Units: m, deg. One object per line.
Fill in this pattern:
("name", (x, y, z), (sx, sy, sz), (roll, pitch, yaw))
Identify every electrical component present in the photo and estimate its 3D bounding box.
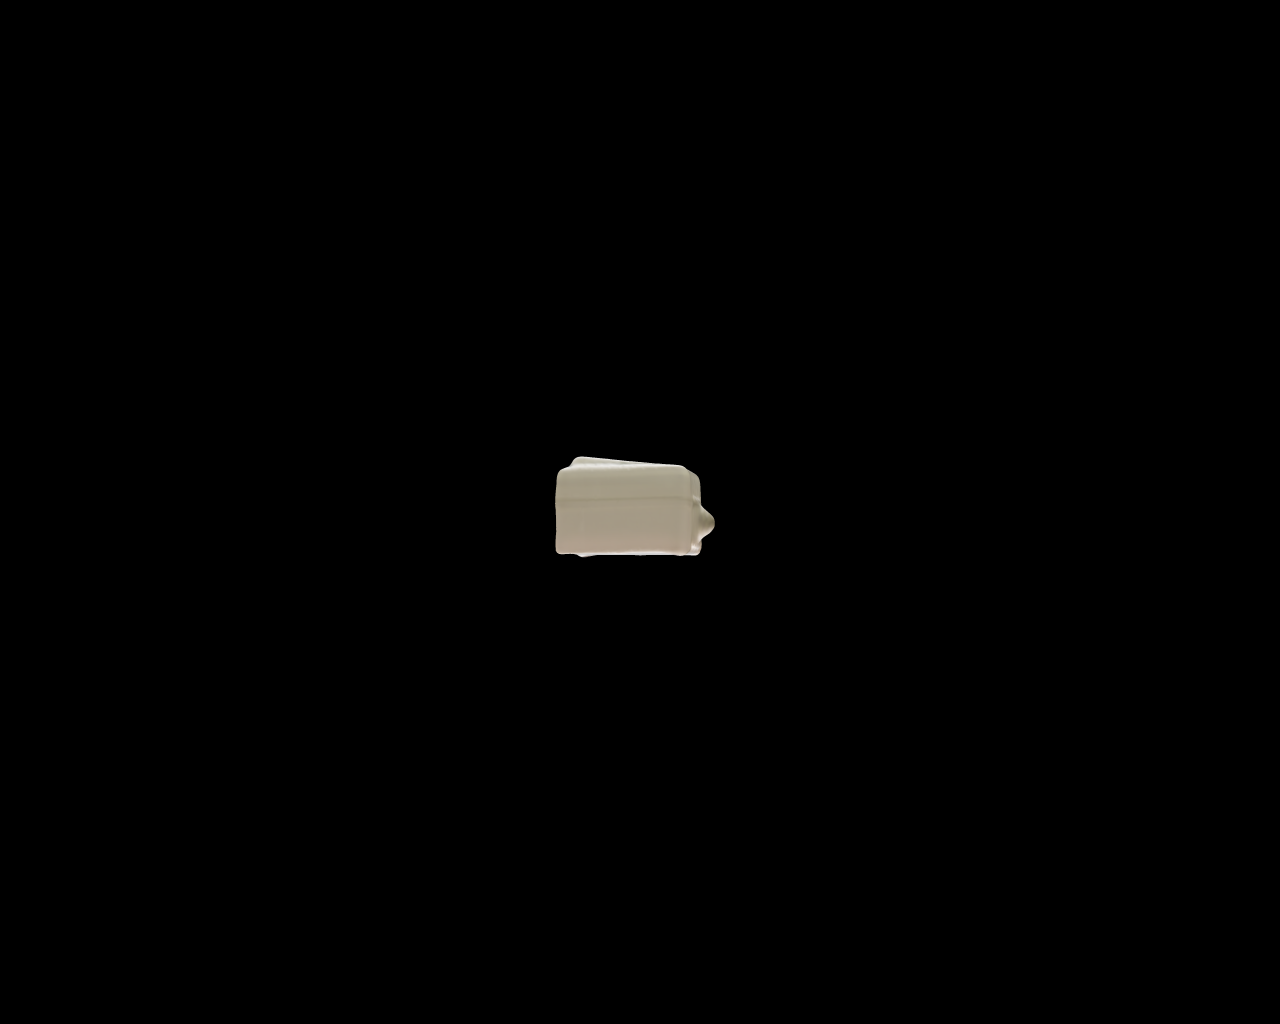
("electrical component", (0.001, -0.003, 0.650), (0.096, 0.061, 0.061), (-1, -4, 11))
